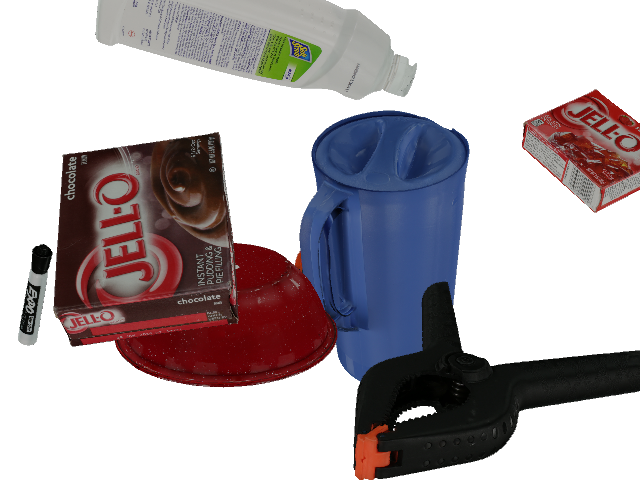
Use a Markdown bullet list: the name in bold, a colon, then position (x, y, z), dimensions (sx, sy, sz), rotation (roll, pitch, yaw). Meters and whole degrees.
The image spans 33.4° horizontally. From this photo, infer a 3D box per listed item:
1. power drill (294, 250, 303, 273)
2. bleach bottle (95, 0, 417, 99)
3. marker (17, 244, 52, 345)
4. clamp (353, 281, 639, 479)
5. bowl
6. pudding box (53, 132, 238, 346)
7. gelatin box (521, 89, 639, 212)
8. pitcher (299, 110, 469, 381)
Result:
- **power drill**: position (0.054, 0.060, 1.242), dimensions (0.187, 0.057, 0.184), rotation (0, 28, 3)
- **bleach bottle**: position (-0.048, -0.164, 0.849), dimensions (0.250, 0.068, 0.103), rotation (19, -29, -6)
- **marker**: position (-0.279, 0.053, 1.043), dimensions (0.020, 0.121, 0.020), rotation (13, 35, -10)
- **clamp**: position (0.081, 0.083, 0.649), dimensions (0.209, 0.036, 0.165), rotation (-20, 31, -41)
- **bowl**: position (-0.067, 0.043, 0.767), dimensions (0.162, 0.055, 0.162), rotation (1, 21, -1)
- **pudding box**: position (-0.093, -0.002, 0.572), dimensions (0.090, 0.113, 0.039), rotation (-8, -42, -1)
- **gelatin box**: position (0.208, -0.070, 0.806), dimensions (0.073, 0.030, 0.089), rotation (-24, 52, -21)
- **pitcher**: position (0.057, 0.020, 0.961), dimensions (0.149, 0.243, 0.145), rotation (-5, 36, -1)
